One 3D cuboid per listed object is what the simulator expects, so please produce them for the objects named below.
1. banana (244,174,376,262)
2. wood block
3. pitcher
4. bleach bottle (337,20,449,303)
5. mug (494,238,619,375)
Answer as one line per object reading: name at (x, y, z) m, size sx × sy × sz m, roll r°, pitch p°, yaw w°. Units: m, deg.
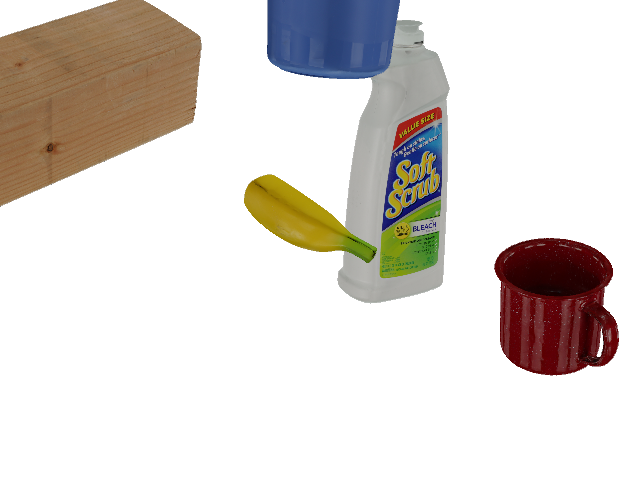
banana at (-0.026, -0.021, 0.811) m, size 0.069 × 0.037 × 0.198 m, roll 38°, pitch 0°, yaw -25°
wood block at (-0.204, -0.118, 0.868) m, size 0.090 × 0.091 × 0.205 m, roll 35°, pitch 44°, yaw 26°
pitcher at (0.022, -0.260, 0.882) m, size 0.145 × 0.243 × 0.149 m, roll 8°, pitch 19°, yaw 10°
bleach bottle at (0.068, -0.073, 0.980) m, size 0.102 × 0.251 × 0.068 m, roll -11°, pitch 24°, yaw -26°
mug at (0.196, 0.060, 0.866) m, size 0.093 × 0.081 × 0.117 m, roll -22°, pitch 35°, yaw -27°
